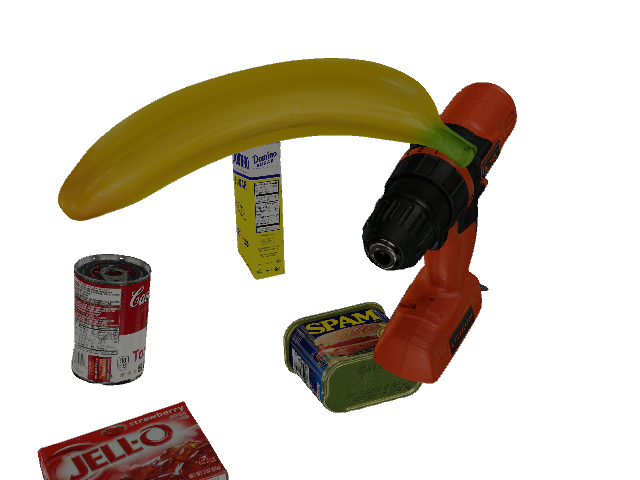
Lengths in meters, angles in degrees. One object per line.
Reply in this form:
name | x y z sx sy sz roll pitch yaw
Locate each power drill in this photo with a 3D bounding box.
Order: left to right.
power drill | 0.076 0.008 0.724 0.057 0.188 0.184 22 45 19

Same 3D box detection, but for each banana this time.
banana | -0.027 -0.054 0.503 0.197 0.037 0.070 -10 45 -13

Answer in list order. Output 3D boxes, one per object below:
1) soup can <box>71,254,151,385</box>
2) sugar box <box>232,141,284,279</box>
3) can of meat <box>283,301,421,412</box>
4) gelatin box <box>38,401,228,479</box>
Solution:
soup can | -0.190 0.072 0.966 0.068 0.102 0.068 6 19 -2
sugar box | -0.078 -0.051 1.315 0.048 0.176 0.093 -11 26 -16
can of meat | 0.030 0.103 0.937 0.102 0.057 0.084 -12 26 -21
gelatin box | -0.103 0.130 0.585 0.089 0.030 0.073 -15 29 -20
